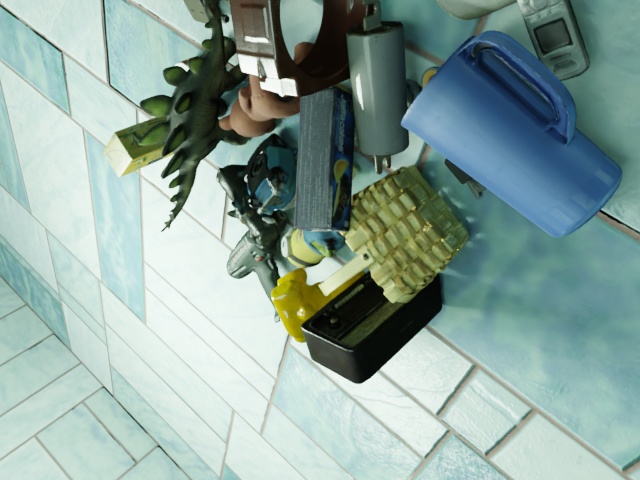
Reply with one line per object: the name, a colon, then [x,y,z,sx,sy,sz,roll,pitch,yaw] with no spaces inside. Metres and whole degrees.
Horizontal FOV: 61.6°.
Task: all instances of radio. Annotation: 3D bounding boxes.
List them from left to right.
radio: [0.088,0.126,0.885,0.131,0.229,0.073,14,126,44]

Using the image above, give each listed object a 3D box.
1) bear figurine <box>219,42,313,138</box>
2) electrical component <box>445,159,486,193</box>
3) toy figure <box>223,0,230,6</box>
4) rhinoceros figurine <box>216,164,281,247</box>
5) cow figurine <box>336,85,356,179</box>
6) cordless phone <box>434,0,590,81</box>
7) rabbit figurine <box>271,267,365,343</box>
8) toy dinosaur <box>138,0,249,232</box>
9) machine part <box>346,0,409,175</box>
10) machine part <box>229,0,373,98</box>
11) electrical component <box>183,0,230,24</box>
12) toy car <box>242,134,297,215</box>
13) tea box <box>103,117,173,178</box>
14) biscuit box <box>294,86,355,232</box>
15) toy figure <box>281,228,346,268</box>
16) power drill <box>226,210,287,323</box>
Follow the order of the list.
bear figurine: [-0.092,-0.243,0.891,0.196,0.120,0.131,-176,87,-65]
electrical component: [0.208,-0.112,0.737,0.063,0.021,0.094,-37,97,28]
toy figure: [-0.107,-0.397,0.835,0.155,0.058,0.064,21,136,27]
rhinoceros figurine: [-0.130,-0.070,1.020,0.073,0.112,0.190,-41,64,17]
cow figurine: [0.006,-0.160,0.861,0.068,0.098,0.167,23,125,38]
cordless phone: [0.215,-0.256,0.601,0.147,0.089,0.184,-10,114,47]
rabbit figurine: [0.015,0.118,0.990,0.173,0.122,0.162,-23,90,5]
toy dinosaur: [-0.231,-0.206,0.984,0.105,0.198,0.470,38,136,23]
machine part: [0.082,-0.206,0.741,0.079,0.079,0.242,17,129,37]
machine part: [-0.021,-0.303,0.703,0.087,0.201,0.200,23,132,37]
electrical component: [-0.202,-0.418,0.928,0.102,0.045,0.078,23,160,35]
toy car: [-0.071,-0.109,0.964,0.109,0.103,0.162,-49,36,28]
tea box: [-0.355,-0.205,1.128,0.068,0.169,0.098,57,142,-4]
biscuit box: [0.009,-0.113,0.769,0.063,0.059,0.202,1,86,33]
toy figure: [-0.003,0.000,0.999,0.180,0.082,0.089,-26,105,47]
power drill: [-0.097,0.065,1.137,0.232,0.086,0.207,-32,97,43]
